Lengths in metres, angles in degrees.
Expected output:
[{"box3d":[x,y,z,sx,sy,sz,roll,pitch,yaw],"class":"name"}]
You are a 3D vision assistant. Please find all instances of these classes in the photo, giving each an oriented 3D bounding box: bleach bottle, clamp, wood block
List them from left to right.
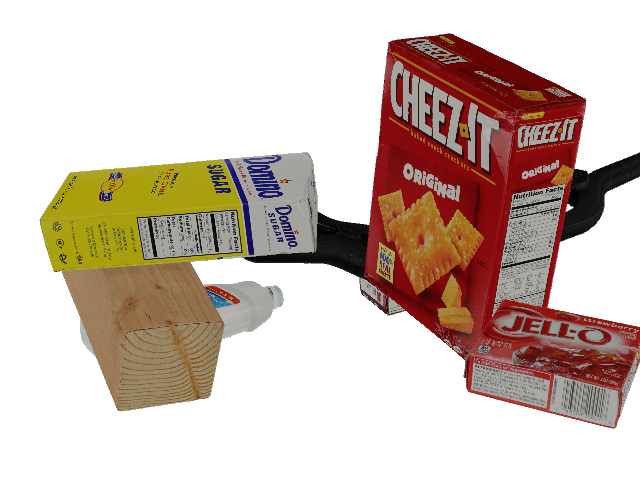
[{"box3d":[-0.171,0.051,0.995,0.090,0.091,0.206,-4,36,-27],"class":"wood block"},{"box3d":[-0.160,0.091,1.313,0.250,0.068,0.103,-12,30,-36],"class":"bleach bottle"},{"box3d":[0.017,0.007,1.044,0.210,0.036,0.164,19,23,-1],"class":"clamp"},{"box3d":[0.251,-0.063,1.087,0.120,0.039,0.171,29,55,31],"class":"clamp"}]

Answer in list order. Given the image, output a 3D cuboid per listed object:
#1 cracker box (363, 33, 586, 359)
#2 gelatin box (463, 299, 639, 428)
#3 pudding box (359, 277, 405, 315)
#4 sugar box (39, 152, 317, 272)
[{"box3d":[0.109,-0.033,0.830,0.072,0.214,0.164,-12,32,-28],"class":"cracker box"},{"box3d":[0.137,0.069,0.623,0.089,0.030,0.073,12,28,23],"class":"gelatin box"},{"box3d":[0.126,0.067,1.579,0.113,0.039,0.090,-16,24,-20],"class":"pudding box"},{"box3d":[-0.091,-0.021,0.724,0.176,0.048,0.093,-7,24,3],"class":"sugar box"}]
